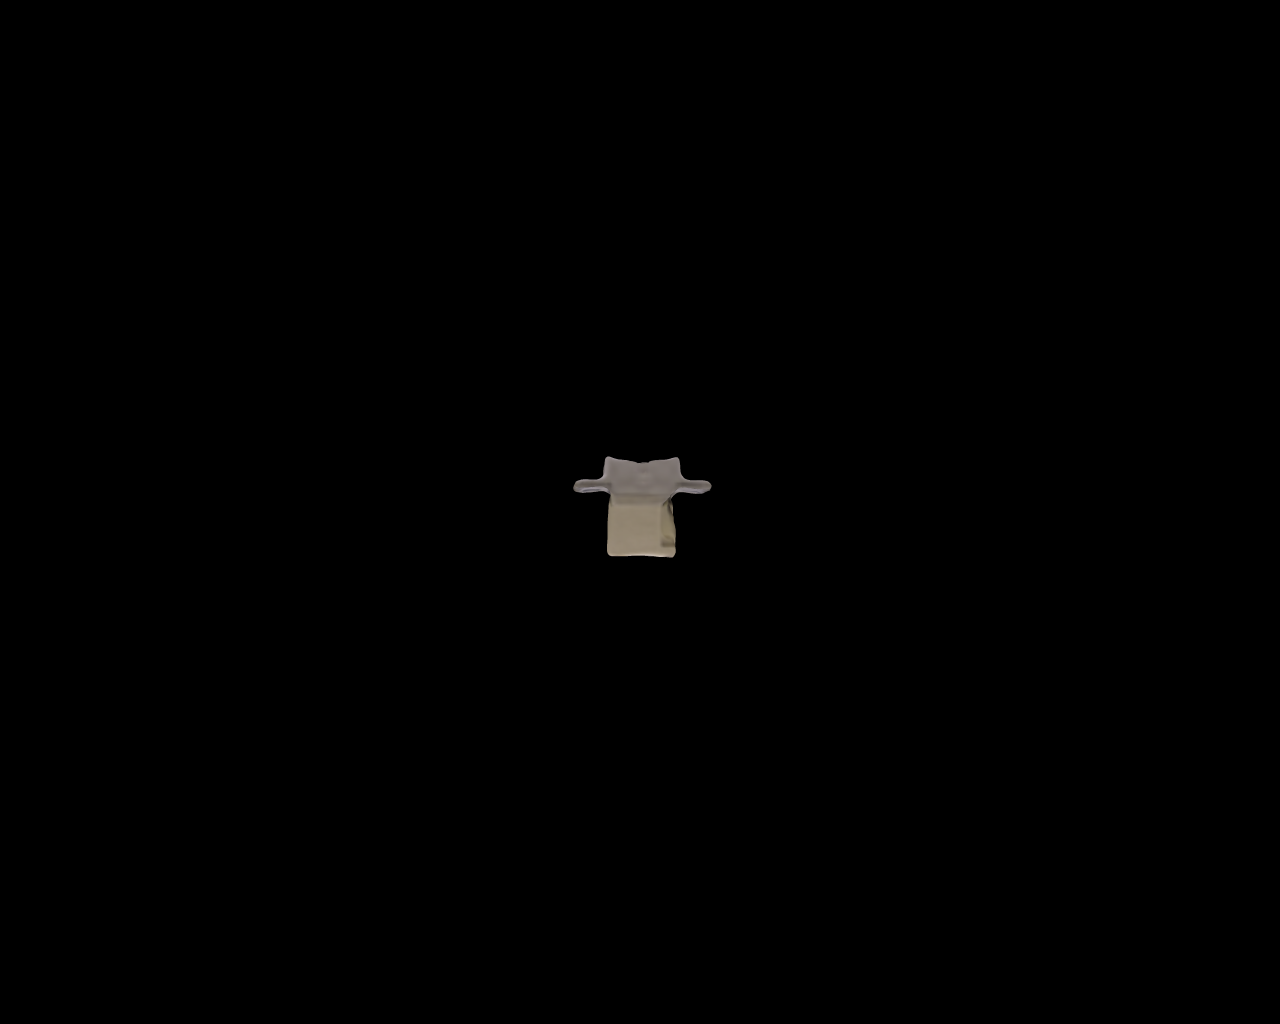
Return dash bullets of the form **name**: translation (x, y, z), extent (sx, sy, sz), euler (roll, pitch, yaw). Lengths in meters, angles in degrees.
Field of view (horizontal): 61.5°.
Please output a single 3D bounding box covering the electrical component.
- **electrical component**: translation (0.001, -0.003, 0.650), extent (0.081, 0.063, 0.042), euler (0, -4, -2)
